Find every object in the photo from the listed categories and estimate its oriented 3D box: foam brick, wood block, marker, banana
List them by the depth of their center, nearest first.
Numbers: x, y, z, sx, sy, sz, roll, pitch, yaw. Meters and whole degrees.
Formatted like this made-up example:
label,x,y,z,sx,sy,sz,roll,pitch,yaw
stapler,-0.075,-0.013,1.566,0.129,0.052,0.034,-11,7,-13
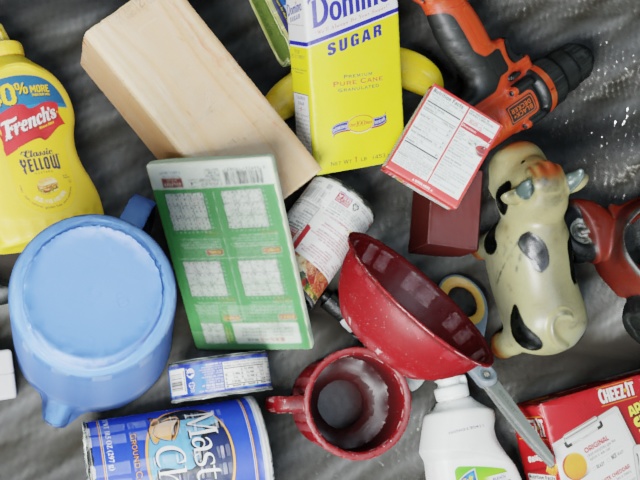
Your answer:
label,x,y,z,sx,sy,sz,roll,pitch,yaw
wood block,-0.105,-0.107,0.917,0.090,0.091,0.206,-40,93,-16
marker,0.046,0.090,0.965,0.121,0.020,0.020,43,74,-5
foam brick,0.116,-0.026,0.982,0.051,0.053,0.078,8,81,-14
banana,0.034,-0.145,0.986,0.197,0.037,0.069,-5,83,-15

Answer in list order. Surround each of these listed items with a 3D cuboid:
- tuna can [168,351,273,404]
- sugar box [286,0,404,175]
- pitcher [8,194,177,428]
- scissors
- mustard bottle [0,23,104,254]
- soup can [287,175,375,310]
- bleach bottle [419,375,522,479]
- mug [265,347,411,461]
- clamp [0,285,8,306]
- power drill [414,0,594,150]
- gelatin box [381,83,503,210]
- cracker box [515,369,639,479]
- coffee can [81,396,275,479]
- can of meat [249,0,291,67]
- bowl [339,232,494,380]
label,x,y,z,sx,sy,sz,roll,pitch,yaw
tuna can,-0.084,0.115,0.893,0.086,0.086,0.034,-6,82,-15
sugar box,0.023,-0.152,0.934,0.093,0.048,0.176,-12,111,-24
pitcher,-0.166,0.047,0.800,0.144,0.243,0.149,-21,83,-16
scissors,0.154,0.105,0.957,0.202,0.016,0.096,39,61,17
mustard bottle,-0.250,-0.089,0.892,0.096,0.058,0.191,-14,84,-33
soup can,-0.006,0.001,0.939,0.068,0.069,0.102,38,74,-7
bleach bottle,0.150,0.244,0.949,0.102,0.068,0.251,-8,81,-24
mug,0.010,0.141,0.916,0.117,0.082,0.093,-2,83,-15
clamp,-0.335,0.027,0.867,0.171,0.039,0.120,-30,87,-17
power drill,0.166,-0.193,0.994,0.184,0.057,0.187,-35,109,-25
gelatin box,0.107,-0.082,0.939,0.073,0.030,0.089,30,86,-4
cracker box,0.278,0.235,0.975,0.164,0.072,0.214,-11,84,-21
coffee can,-0.116,0.188,0.865,0.140,0.103,0.103,-7,84,-15
can of meat,-0.014,-0.219,0.975,0.083,0.057,0.102,-25,88,-14
bowl,0.069,0.066,0.898,0.162,0.162,0.055,40,103,-6
